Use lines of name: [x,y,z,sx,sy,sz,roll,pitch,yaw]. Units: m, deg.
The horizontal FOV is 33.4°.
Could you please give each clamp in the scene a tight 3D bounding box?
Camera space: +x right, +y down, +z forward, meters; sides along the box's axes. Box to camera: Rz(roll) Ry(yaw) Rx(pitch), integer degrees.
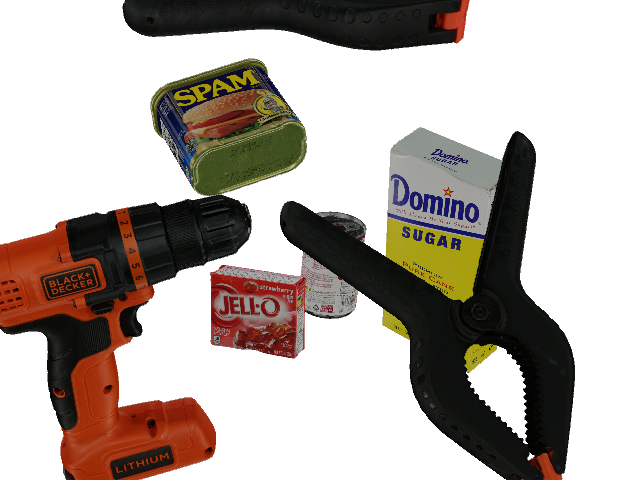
clamp: [0.075,0.044,0.608,0.164,0.210,0.036,-11,-19,-11]
clamp: [-0.013,-0.124,0.549,0.172,0.039,0.120,13,42,16]

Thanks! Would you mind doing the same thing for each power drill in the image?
power drill: [-0.123,0.066,0.707,0.184,0.187,0.057,-14,27,-7]

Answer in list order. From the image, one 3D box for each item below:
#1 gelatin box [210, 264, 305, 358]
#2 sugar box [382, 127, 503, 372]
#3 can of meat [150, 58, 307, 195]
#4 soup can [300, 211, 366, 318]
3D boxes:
gelatin box: [-0.059,0.066,0.999,0.089,0.073,0.030,8,18,19]
sugar box: [0.096,0.009,0.828,0.093,0.176,0.048,27,46,33]
can of meat: [-0.071,-0.088,0.842,0.102,0.057,0.084,-20,51,-17]
soup can: [0.012,0.028,1.194,0.068,0.102,0.068,5,27,-3]
